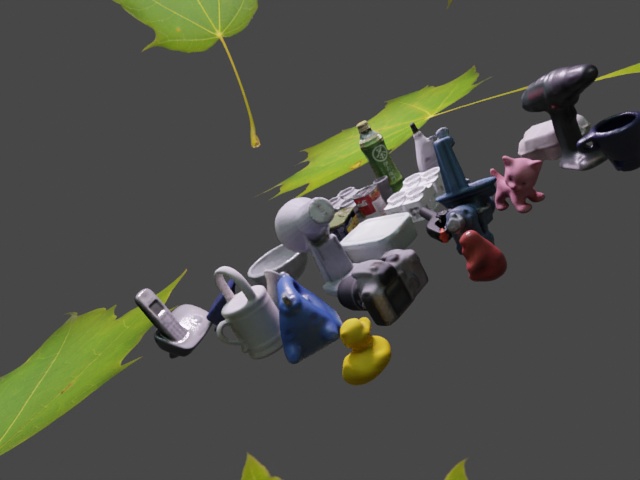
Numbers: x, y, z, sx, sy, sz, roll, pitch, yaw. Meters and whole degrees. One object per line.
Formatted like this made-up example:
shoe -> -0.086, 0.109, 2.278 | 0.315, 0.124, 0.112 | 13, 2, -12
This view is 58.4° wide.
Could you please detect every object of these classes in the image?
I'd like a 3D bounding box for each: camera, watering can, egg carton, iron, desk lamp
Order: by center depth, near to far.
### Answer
camera -> 0.101, 0.078, 1.054 | 0.136, 0.101, 0.143 | -9, 27, 50
iron -> -0.043, 0.125, 1.088 | 0.118, 0.142, 0.258 | -30, 17, 0
watering can -> -0.142, 0.129, 1.147 | 0.100, 0.194, 0.173 | -19, 20, 32
desk lamp -> 0.011, 0.004, 1.218 | 0.118, 0.214, 0.202 | -37, 18, -21
egg carton -> 0.523, -0.225, 1.279 | 0.150, 0.069, 0.107 | -15, 22, 40

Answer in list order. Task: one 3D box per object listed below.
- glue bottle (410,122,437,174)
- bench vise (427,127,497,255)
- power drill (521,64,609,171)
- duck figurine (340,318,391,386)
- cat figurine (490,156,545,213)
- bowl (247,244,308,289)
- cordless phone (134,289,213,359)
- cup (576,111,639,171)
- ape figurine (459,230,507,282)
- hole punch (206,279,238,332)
glue bottle -> 0.283, -0.236, 1.528 | 0.078, 0.173, 0.037 | -31, 17, -4
bench vise -> 0.271, -0.098, 1.073 | 0.121, 0.220, 0.207 | -25, 18, 15
power drill -> 0.499, -0.247, 1.142 | 0.075, 0.209, 0.229 | -32, 17, -6
duck figurine -> 0.060, 0.167, 0.896 | 0.077, 0.086, 0.105 | -15, 22, 40
cat figurine -> 0.383, -0.119, 1.124 | 0.067, 0.118, 0.127 | -35, 18, -15
bowl -> -0.093, 0.072, 1.434 | 0.167, 0.075, 0.167 | -27, 17, 9
cordless phone -> -0.352, 0.176, 1.373 | 0.094, 0.185, 0.148 | -21, 19, 26
cup -> 0.540, -0.168, 1.046 | 0.117, 0.095, 0.092 | -25, 18, 17
ape figurine -> 0.264, 0.023, 0.957 | 0.076, 0.092, 0.078 | -9, 27, 50
hole punch -> -0.231, 0.154, 1.398 | 0.101, 0.091, 0.108 | -25, 18, 16
